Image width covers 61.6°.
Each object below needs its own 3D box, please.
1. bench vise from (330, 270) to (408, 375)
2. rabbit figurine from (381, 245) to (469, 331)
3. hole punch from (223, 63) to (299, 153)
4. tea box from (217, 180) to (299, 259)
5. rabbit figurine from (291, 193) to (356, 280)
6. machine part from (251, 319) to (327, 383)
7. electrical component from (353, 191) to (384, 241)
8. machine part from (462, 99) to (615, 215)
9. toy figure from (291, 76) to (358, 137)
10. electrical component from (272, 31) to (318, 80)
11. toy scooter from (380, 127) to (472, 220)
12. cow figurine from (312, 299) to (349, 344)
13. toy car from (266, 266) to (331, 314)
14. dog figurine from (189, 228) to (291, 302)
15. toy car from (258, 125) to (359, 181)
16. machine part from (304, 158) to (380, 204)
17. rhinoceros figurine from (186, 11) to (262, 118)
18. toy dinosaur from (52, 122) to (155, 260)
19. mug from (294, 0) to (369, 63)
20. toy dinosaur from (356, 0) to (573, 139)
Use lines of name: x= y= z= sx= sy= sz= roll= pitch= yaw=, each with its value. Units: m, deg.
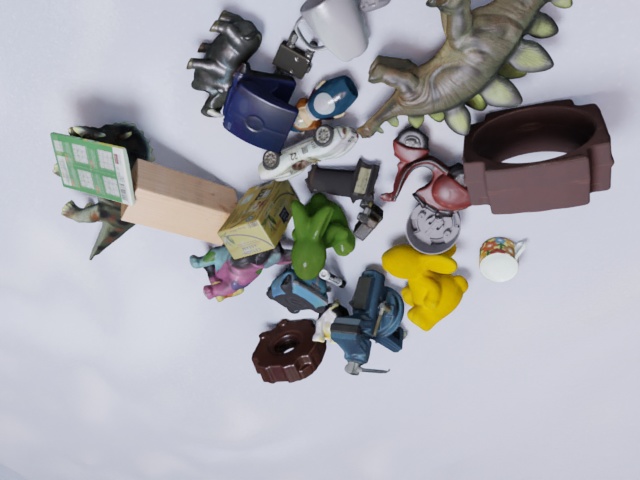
bench vise: x=0.122 y=0.190 z=1.135 sx=0.129 sy=0.223 sz=0.240 roll=-13 pitch=148 yaw=30
rabbit figurine: x=0.201 y=0.072 z=1.055 sx=0.173 sy=0.122 sz=0.162 roll=43 pitch=121 yaw=-15
hole punch: x=-0.101 y=-0.217 z=0.914 sx=0.116 sy=0.092 sz=0.142 roll=2 pitch=150 yaw=-24
tea box: x=-0.114 y=-0.045 z=1.034 sx=0.098 sy=0.170 sz=0.068 roll=-15 pitch=119 yaw=28
rabbit figurine: x=-0.002 y=-0.003 z=1.030 sx=0.121 sy=0.170 sz=0.158 roll=6 pitch=128 yaw=13
machine part: x=-0.072 y=0.254 z=1.246 sx=0.179 sy=0.179 sz=0.056 roll=-8 pitch=120 yaw=22
electrical component: x=0.089 y=-0.045 z=1.021 sx=0.045 sy=0.102 sz=0.078 roll=39 pitch=117 yaw=-8
machine part: x=0.324 y=-0.126 z=0.816 sx=0.202 sy=0.201 sz=0.087 roll=-5 pitch=126 yaw=20
toy figure: x=-0.006 y=-0.231 z=0.938 sx=0.154 sy=0.058 sz=0.064 roll=-25 pitch=77 yaw=32
electrical component: x=-0.044 y=-0.304 z=0.915 sx=0.063 sy=0.021 sz=0.094 roll=29 pitch=128 yaw=-6
toy scooter: x=0.185 y=-0.098 z=0.946 sx=0.184 sy=0.075 sz=0.135 roll=37 pitch=106 yaw=0
cow figurine: x=0.038 y=0.181 z=1.196 sx=0.068 sy=0.167 sz=0.098 roll=6 pitch=85 yaw=16
toy car: x=-0.039 y=0.095 z=1.156 sx=0.109 sy=0.103 sz=0.162 roll=36 pitch=153 yaw=-19
dog figurine: x=-0.151 y=0.046 z=1.157 sx=0.219 sy=0.191 sz=0.108 roll=-23 pitch=79 yaw=4
toy car: x=-0.023 y=-0.156 z=0.977 sx=0.202 sy=0.073 sz=0.056 roll=-18 pitch=83 yaw=29
machine part: x=0.041 y=-0.112 z=1.006 sx=0.139 sy=0.084 sz=0.039 roll=6 pitch=168 yaw=24
rhinoceros figurine: x=-0.166 y=-0.299 z=0.932 sx=0.112 sy=0.073 sz=0.190 roll=26 pitch=128 yaw=-16
toy dinosaur: x=-0.440 y=-0.098 z=1.140 sx=0.192 sy=0.131 sz=0.404 roll=13 pitch=134 yaw=8
mug: x=0.021 y=-0.329 z=0.840 sx=0.110 sy=0.081 sz=0.107 roll=-25 pitch=123 yaw=25
toy dinosaur: x=0.232 y=-0.285 z=0.799 sx=0.198 sy=0.105 sz=0.471 roll=37 pitch=129 yaw=-19
